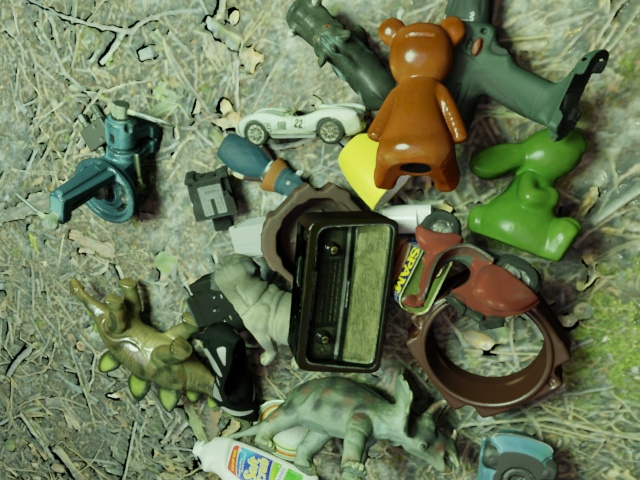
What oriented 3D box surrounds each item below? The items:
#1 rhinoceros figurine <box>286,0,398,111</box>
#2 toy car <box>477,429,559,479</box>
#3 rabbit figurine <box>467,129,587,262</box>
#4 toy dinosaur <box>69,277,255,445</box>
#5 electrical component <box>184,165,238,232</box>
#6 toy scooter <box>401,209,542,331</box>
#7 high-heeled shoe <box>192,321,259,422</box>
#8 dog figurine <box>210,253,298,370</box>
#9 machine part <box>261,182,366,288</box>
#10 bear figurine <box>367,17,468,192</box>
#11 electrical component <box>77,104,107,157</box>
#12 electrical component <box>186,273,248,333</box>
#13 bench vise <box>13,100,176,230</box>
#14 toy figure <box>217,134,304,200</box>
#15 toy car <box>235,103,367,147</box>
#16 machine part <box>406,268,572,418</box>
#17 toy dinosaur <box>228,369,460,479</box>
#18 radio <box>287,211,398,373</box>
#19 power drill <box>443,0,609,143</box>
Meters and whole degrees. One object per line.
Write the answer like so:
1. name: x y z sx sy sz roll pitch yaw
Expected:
1. rhinoceros figurine: 0.033 -0.251 0.736 0.190 0.112 0.073 44 118 -7
2. toy car: 0.302 0.365 0.842 0.109 0.103 0.161 9 99 14
3. rabbit figurine: 0.281 -0.073 0.721 0.159 0.121 0.170 24 96 19
4. toy dinosaur: -0.296 0.224 1.022 0.471 0.105 0.198 35 123 4
5. electrical component: -0.175 -0.060 0.889 0.075 0.048 0.119 -9 120 -5
6. toy scooter: 0.185 0.057 0.702 0.184 0.075 0.135 36 80 14
7. high-heeled shoe: -0.133 0.237 0.928 0.145 0.086 0.248 -2 127 45
8. dog figurine: -0.065 0.100 0.847 0.172 0.121 0.190 -14 125 22
9. machine part: -0.002 -0.002 0.825 0.179 0.056 0.179 -2 104 -7
10. bear figurine: 0.123 -0.172 0.681 0.120 0.131 0.196 1 74 11
11. electrical component: -0.394 -0.190 0.960 0.063 0.021 0.094 -24 97 24
12. electrical component: -0.170 0.113 0.959 0.134 0.058 0.114 -18 98 24
13. bench vise: -0.350 -0.102 0.865 0.129 0.241 0.223 33 131 3
14. toy figure: -0.088 -0.114 0.855 0.154 0.058 0.064 31 121 3
15. toy car: -0.030 -0.175 0.804 0.202 0.073 0.056 3 112 19
16. machine part: 0.247 0.149 0.803 0.201 0.087 0.201 -34 93 24
17. toy dinosaur: 0.025 0.295 0.908 0.405 0.192 0.131 5 137 33
18. radio: 0.028 0.073 0.775 0.131 0.073 0.229 3 100 -15
19. power drill: 0.235 -0.225 0.664 0.208 0.086 0.231 29 121 26
